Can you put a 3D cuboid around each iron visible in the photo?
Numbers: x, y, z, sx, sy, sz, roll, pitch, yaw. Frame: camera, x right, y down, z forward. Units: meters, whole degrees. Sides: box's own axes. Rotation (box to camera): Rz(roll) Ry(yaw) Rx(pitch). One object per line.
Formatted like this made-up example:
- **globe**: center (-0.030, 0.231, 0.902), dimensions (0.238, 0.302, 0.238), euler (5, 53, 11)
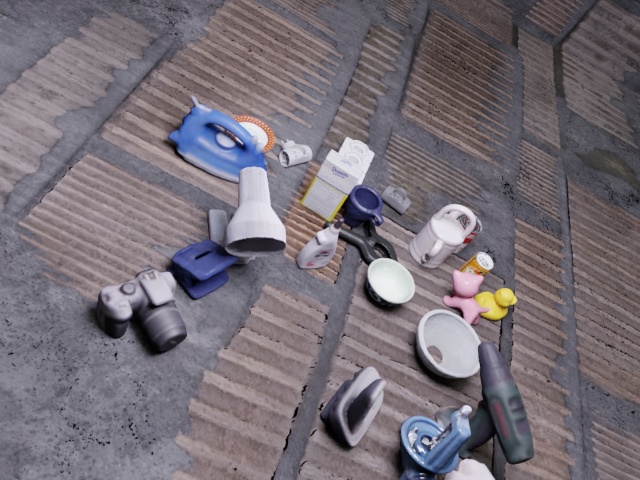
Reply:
- **iron**: center (-0.215, -0.231, 1.348), dimensions (0.258, 0.141, 0.119), euler (27, 47, -8)

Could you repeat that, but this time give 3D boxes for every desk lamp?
- **desk lamp**: center (-0.155, -0.034, 1.177), dimensions (0.118, 0.213, 0.203), euler (4, 53, -26)

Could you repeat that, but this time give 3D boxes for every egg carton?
- **egg carton**: center (0.304, 0.507, 1.107), dimensions (0.107, 0.069, 0.150), euler (-18, 66, -38)

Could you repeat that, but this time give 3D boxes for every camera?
- **camera**: center (-0.310, 0.132, 1.037), dimensions (0.143, 0.100, 0.136), euler (-20, 66, -38)

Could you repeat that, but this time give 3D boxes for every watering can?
- **watering can**: center (0.316, -0.026, 1.447), dimensions (0.101, 0.194, 0.173), euler (20, 48, -14)

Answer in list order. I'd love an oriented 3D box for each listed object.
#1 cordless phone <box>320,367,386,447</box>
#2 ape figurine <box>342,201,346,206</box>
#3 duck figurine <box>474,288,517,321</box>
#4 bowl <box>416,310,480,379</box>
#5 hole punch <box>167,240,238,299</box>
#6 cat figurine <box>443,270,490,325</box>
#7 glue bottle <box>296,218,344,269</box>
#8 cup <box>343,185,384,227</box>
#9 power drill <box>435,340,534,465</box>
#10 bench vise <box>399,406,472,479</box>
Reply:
- **cordless phone**: center (0.093, 0.293, 1.077), dimensions (0.094, 0.185, 0.148), euler (38, 46, 3)
- **ape figurine**: center (0.058, -0.136, 1.460), dimensions (0.076, 0.092, 0.077), euler (-23, 68, -39)
- **duck figurine**: center (0.450, 0.154, 1.456), dimensions (0.105, 0.086, 0.077), euler (11, 51, -22)
- **bowl**: center (0.279, 0.246, 1.295), dimensions (0.168, 0.074, 0.167), euler (15, 49, -18)
- **hole punch**: center (-0.237, 0.047, 1.152), dimensions (0.101, 0.091, 0.109), euler (47, 47, 12)
- **cat figurine**: center (0.363, 0.135, 1.400), dimensions (0.067, 0.117, 0.127), euler (-17, 65, -37)
- **glue bottle**: center (0.012, 0.005, 1.267), dimensions (0.078, 0.173, 0.037), euler (-7, 59, -33)
- **cup**: center (0.106, -0.067, 1.431), dimensions (0.092, 0.095, 0.117), euler (-21, 67, -39)
- **power drill**: center (0.326, 0.345, 1.151), dimensions (0.076, 0.208, 0.229), euler (-4, 57, -31)
- **bench vise**: center (0.217, 0.402, 1.037), dimensions (0.122, 0.219, 0.207), euler (7, 52, -24)
